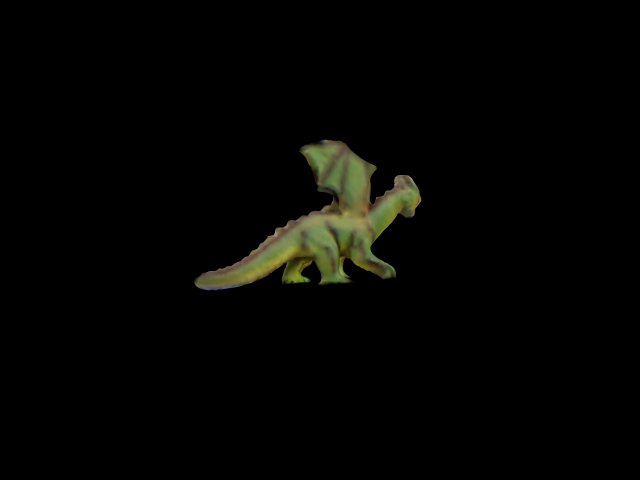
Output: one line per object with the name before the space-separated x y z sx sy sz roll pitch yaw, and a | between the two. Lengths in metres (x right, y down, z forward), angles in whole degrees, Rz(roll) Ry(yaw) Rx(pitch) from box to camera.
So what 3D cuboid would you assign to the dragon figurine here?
dragon figurine | 0.003 -0.043 0.850 0.411 0.243 0.122 -1 1 -25
